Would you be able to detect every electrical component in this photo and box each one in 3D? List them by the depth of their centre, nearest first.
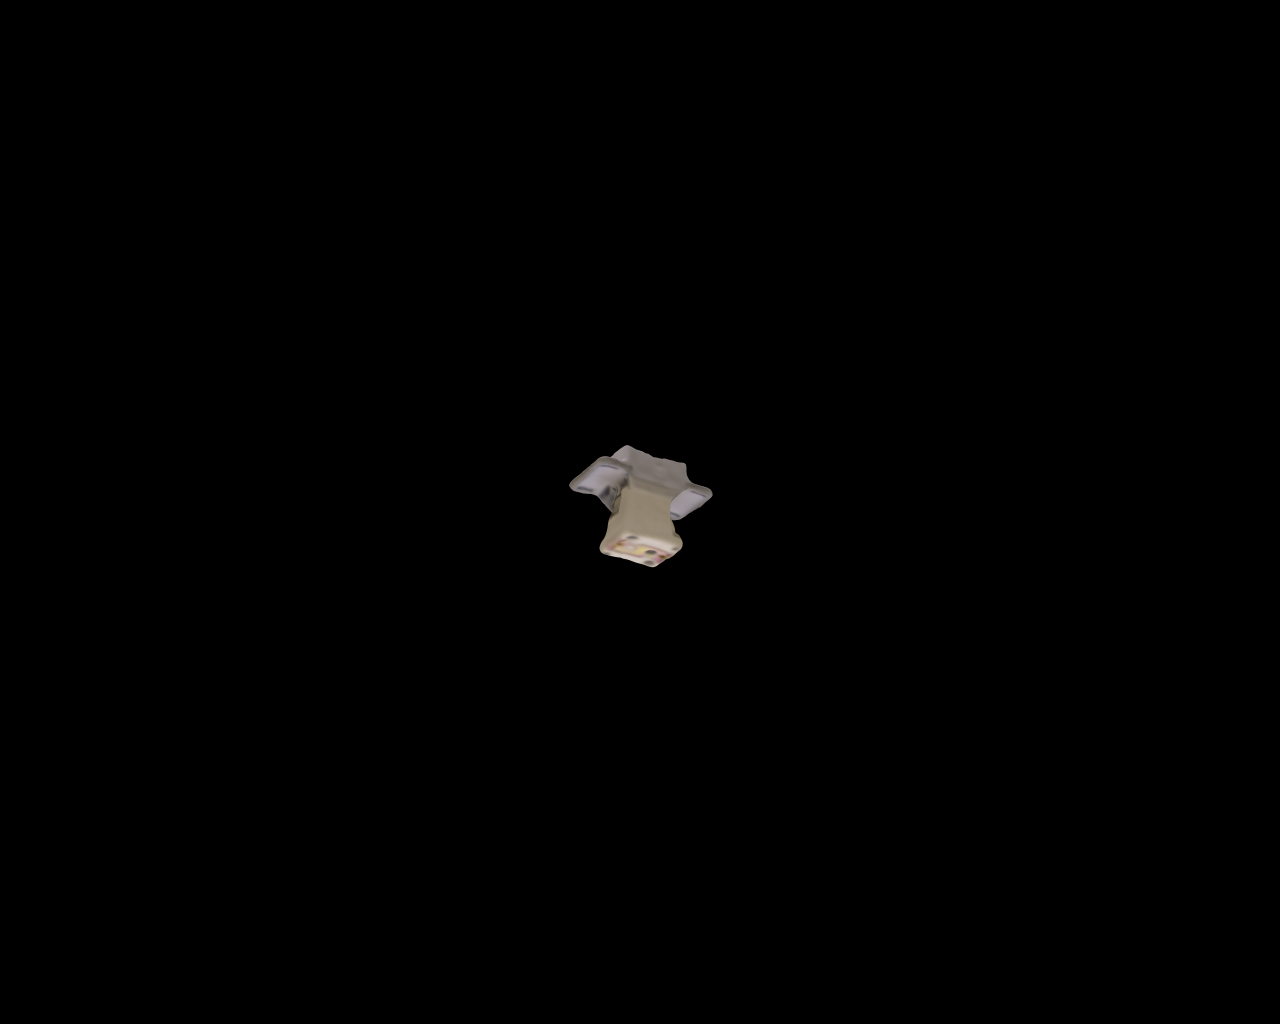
[{"bbox_3d":[0.001,-0.003,0.650,0.081,0.064,0.042,15,-32,-27],"label":"electrical component"}]
